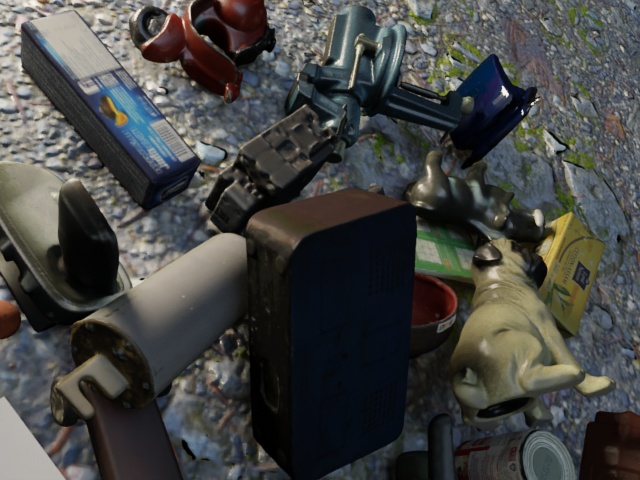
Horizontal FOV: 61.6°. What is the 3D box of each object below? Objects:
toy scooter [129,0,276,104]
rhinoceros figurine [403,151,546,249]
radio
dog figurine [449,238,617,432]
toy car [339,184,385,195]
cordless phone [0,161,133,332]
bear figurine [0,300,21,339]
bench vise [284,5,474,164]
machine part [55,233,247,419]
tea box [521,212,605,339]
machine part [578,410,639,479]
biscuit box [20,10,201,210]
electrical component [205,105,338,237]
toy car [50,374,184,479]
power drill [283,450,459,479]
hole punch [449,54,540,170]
[{"bbox_3d":[-0.114,-0.230,0.627,0.135,0.075,0.184,48,56,1],"label":"toy scooter"},{"bbox_3d":[0.199,-0.043,0.680,0.190,0.073,0.112,15,38,-19],"label":"rhinoceros figurine"},{"bbox_3d":[0.010,0.080,0.455,0.131,0.073,0.229,-14,112,-35],"label":"radio"},{"bbox_3d":[0.171,0.077,0.534,0.172,0.121,0.191,20,42,-41],"label":"dog figurine"},{"bbox_3d":[-0.001,-0.002,0.551,0.103,0.109,0.162,16,40,30],"label":"toy car"},{"bbox_3d":[-0.201,-0.016,0.402,0.089,0.184,0.146,-31,83,-32],"label":"cordless phone"},{"bbox_3d":[-0.326,0.029,0.374,0.195,0.132,0.120,61,12,-25],"label":"bear figurine"},{"bbox_3d":[0.085,-0.184,0.682,0.241,0.128,0.224,15,58,-13],"label":"bench vise"},{"bbox_3d":[-0.115,0.058,0.446,0.079,0.079,0.243,48,34,1],"label":"machine part"},{"bbox_3d":[0.283,0.053,0.680,0.068,0.098,0.169,43,55,-4],"label":"tea box"},{"bbox_3d":[0.316,0.292,0.528,0.201,0.087,0.201,60,45,-33],"label":"machine part"},{"bbox_3d":[-0.207,-0.126,0.531,0.202,0.063,0.059,50,53,2],"label":"biscuit box"},{"bbox_3d":[-0.054,-0.060,0.547,0.058,0.115,0.134,43,53,3],"label":"electrical component"},{"bbox_3d":[-0.140,0.180,0.416,0.089,0.053,0.202,-10,67,-43],"label":"toy car"},{"bbox_3d":[0.050,0.292,0.446,0.207,0.086,0.232,14,60,-16],"label":"power drill"},{"bbox_3d":[0.235,-0.185,0.761,0.092,0.142,0.116,41,40,-6],"label":"hole punch"}]
